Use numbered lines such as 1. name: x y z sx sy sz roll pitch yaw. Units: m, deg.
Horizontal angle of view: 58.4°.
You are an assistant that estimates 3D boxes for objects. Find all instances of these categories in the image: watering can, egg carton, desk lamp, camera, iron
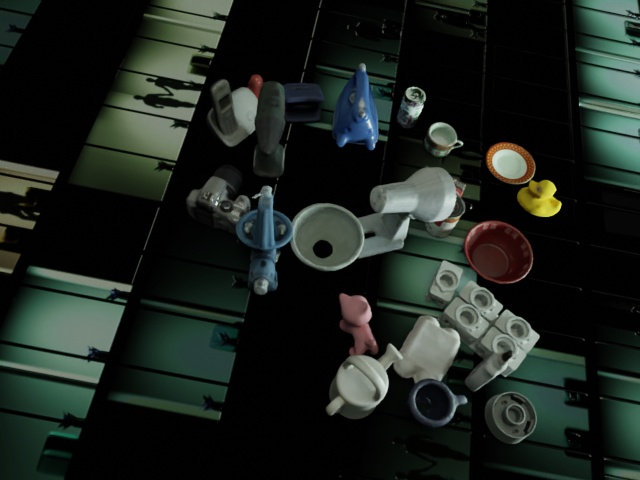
1. watering can: 0.082 0.265 1.089 0.101 0.194 0.173 26 63 7
2. egg carton: 0.224 0.236 1.193 0.107 0.069 0.150 31 63 9
3. desk lamp: 0.174 -0.062 1.261 0.203 0.213 0.118 -15 65 -14
4. camera: -0.213 -0.103 1.298 0.143 0.101 0.137 22 62 5
5. iron: 0.098 -0.359 1.448 0.118 0.141 0.258 5 62 -4

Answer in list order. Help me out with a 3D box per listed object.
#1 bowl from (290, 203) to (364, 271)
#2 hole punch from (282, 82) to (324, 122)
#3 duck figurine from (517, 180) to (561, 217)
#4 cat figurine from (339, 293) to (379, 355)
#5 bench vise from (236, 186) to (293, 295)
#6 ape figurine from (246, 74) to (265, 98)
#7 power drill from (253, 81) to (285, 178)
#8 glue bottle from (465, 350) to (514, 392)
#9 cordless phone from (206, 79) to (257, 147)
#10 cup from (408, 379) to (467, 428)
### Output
1. bowl: 0.012 0.005 1.284 0.167 0.075 0.167 3 62 -5
2. hole punch: -0.049 -0.365 1.461 0.109 0.091 0.101 -4 63 -9
3. duck figurine: 0.548 -0.110 1.405 0.104 0.086 0.077 29 63 8
4. cat figurine: 0.082 0.170 1.182 0.067 0.118 0.127 -18 66 -15
5. bench vise: -0.105 0.000 1.190 0.121 0.220 0.207 -13 65 -13
6. ape figurine: -0.159 -0.384 1.457 0.078 0.092 0.076 -5 63 -9
7. power drill: -0.115 -0.239 1.320 0.075 0.208 0.229 2 62 -5
8. glue bottle: 0.346 0.251 1.141 0.078 0.173 0.037 -38 72 -23
9. cordless phone: -0.204 -0.325 1.368 0.094 0.185 0.148 35 64 12
10. cup: 0.222 0.328 1.130 0.118 0.095 0.091 -4 63 -9
